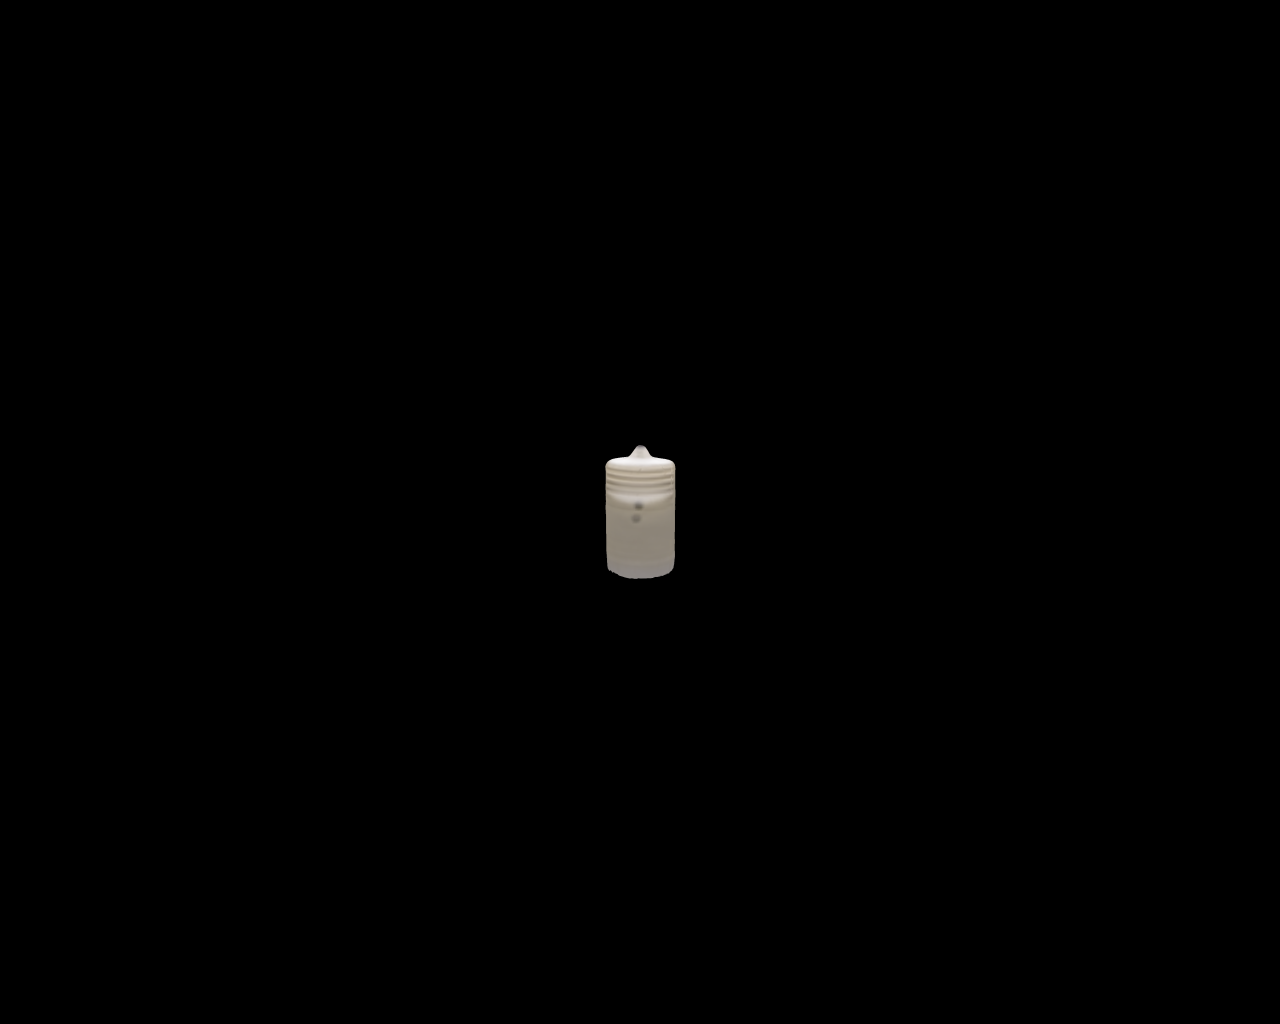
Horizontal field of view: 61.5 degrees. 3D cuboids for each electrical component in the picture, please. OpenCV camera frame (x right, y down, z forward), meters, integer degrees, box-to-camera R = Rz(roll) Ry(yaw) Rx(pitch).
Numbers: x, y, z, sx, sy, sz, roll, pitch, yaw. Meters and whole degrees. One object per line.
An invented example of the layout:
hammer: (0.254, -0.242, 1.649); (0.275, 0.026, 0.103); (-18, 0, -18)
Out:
electrical component: (0.001, -0.003, 0.650); (0.043, 0.080, 0.043); (0, 16, 0)
